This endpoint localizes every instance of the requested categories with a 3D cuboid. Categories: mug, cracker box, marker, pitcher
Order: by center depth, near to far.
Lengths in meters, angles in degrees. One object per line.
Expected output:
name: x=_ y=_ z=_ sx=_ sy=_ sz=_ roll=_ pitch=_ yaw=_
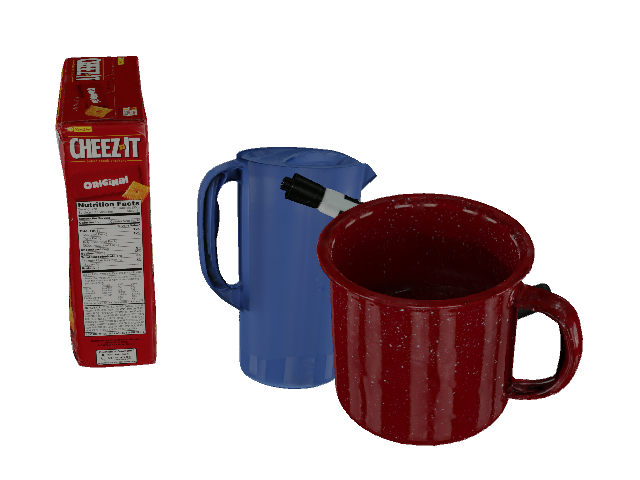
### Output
mug: x=0.057 y=0.038 z=0.472 sx=0.117 sy=0.081 sz=0.093 roll=10 pitch=33 yaw=20
marker: x=0.029 y=-0.016 z=0.720 sx=0.121 sy=0.020 sz=0.020 roll=23 pitch=-5 yaw=-11
cracker box: x=-0.177 y=-0.027 z=0.884 sx=0.072 sy=0.214 sz=0.164 roll=-3 pitch=27 yaw=-11
pitcher: x=-0.036 y=0.026 z=1.110 sx=0.149 sy=0.243 sz=0.144 roll=9 pitch=14 yaw=21

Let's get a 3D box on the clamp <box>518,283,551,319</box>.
clamp: x=0.109 y=0.074 z=1.002 sx=0.165 sy=0.036 sz=0.209 roll=15 pitch=31 yaw=25
